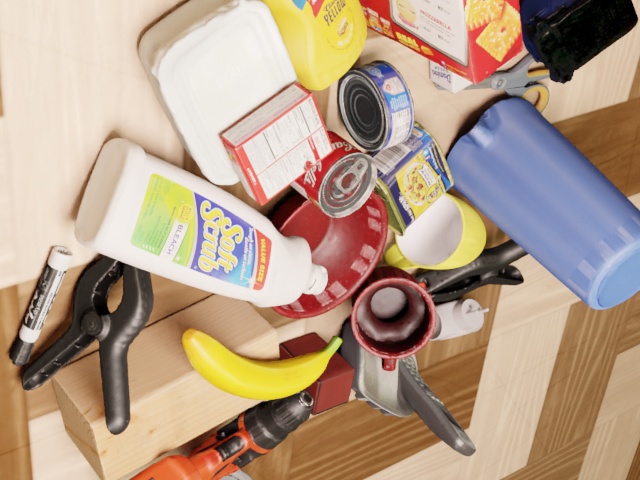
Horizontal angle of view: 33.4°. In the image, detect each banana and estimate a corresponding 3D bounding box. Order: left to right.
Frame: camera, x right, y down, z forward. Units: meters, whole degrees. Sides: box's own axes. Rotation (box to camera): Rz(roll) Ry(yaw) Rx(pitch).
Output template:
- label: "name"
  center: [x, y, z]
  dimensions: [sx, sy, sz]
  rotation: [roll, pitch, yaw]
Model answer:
- label: "banana"
  center: [-0.061, 0.122, 1.035]
  dimensions: [0.197, 0.037, 0.069]
  rotation: [7, 94, -45]

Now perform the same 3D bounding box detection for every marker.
- label: "marker"
  center: [-0.254, 0.062, 0.965]
  dimensions: [0.020, 0.020, 0.121]
  rotation: [9, 113, -45]

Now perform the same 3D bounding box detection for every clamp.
- label: "clamp"
  center: [-0.208, 0.082, 0.978]
  dimensions: [0.039, 0.120, 0.171]
  rotation: [36, 67, -70]
- label: "clamp"
  center: [0.209, 0.029, 1.315]
  dimensions: [0.209, 0.036, 0.165]
  rotation: [-13, 154, -30]

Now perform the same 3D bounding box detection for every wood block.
- label: "wood block"
  center: [-0.149, 0.143, 1.067]
  dimensions: [0.205, 0.091, 0.090]
  rotation: [-26, 135, -26]

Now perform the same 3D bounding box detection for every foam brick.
- label: "foam brick"
  center: [-0.007, 0.152, 1.214]
  dimensions: [0.051, 0.078, 0.053]
  rotation: [-17, 132, -34]

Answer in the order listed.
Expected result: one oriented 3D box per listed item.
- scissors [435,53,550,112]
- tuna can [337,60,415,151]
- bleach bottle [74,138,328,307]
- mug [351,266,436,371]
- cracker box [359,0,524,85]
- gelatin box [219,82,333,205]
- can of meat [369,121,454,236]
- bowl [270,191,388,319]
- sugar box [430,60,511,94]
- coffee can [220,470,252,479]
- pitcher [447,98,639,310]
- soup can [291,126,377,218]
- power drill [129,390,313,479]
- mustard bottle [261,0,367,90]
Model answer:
- label: "scissors"
  center: [0.204, -0.165, 1.211]
  dimensions: [0.201, 0.016, 0.096]
  rotation: [-24, 134, -27]
- label: "tuna can"
  center: [0.054, -0.131, 1.047]
  dimensions: [0.033, 0.086, 0.086]
  rotation: [-22, 132, -28]
- label: "bleach bottle"
  center: [-0.093, -0.004, 0.976]
  dimensions: [0.250, 0.068, 0.102]
  rotation: [21, 88, -36]
- label: "mug"
  center: [0.078, 0.088, 1.191]
  dimensions: [0.093, 0.081, 0.117]
  rotation: [-2, 103, -2]
- label: "cracker box"
  center: [0.089, -0.261, 0.919]
  dimensions: [0.072, 0.164, 0.213]
  rotation: [-37, 138, -19]
- label: "gelatin box"
  center: [-0.037, -0.086, 0.946]
  dimensions: [0.089, 0.030, 0.073]
  rotation: [-38, 138, -14]
- label: "can of meat"
  center: [0.091, -0.068, 1.151]
  dimensions: [0.084, 0.058, 0.102]
  rotation: [-43, 139, -11]
- label: "bowl"
  center: [-0.007, 0.001, 1.115]
  dimensions: [0.161, 0.055, 0.162]
  rotation: [-23, 133, -28]
- label: "sugar box"
  center: [0.155, -0.245, 1.082]
  dimensions: [0.093, 0.048, 0.176]
  rotation: [-31, 136, -21]
- label: "coffee can"
  center: [-0.120, 0.346, 1.239]
  dimensions: [0.102, 0.103, 0.140]
  rotation: [-23, 133, -28]
- label: "pitcher"
  center: [0.266, -0.036, 1.187]
  dimensions: [0.149, 0.243, 0.145]
  rotation: [-19, 141, -28]
- label: "soup can"
  center: [-0.002, -0.075, 1.024]
  dimensions: [0.068, 0.102, 0.068]
  rotation: [-23, 133, -28]
- label: "power drill"
  center: [-0.108, 0.228, 1.111]
  dimensions: [0.185, 0.057, 0.187]
  rotation: [-40, 169, 30]
- label: "mustard bottle"
  center: [-0.016, -0.229, 0.924]
  dimensions: [0.096, 0.058, 0.191]
  rotation: [-55, 143, -26]
